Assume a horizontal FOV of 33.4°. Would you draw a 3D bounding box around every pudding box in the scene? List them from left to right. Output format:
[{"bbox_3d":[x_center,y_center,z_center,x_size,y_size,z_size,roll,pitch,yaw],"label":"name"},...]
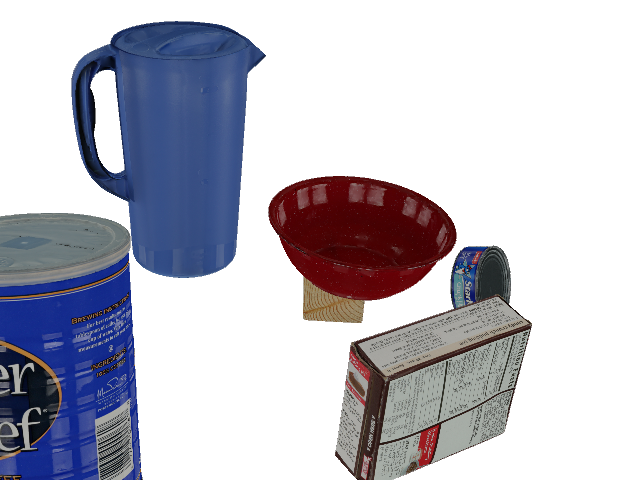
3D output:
[{"bbox_3d":[0.067,0.089,0.638,0.113,0.090,0.039,-16,39,-31],"label":"pudding box"}]

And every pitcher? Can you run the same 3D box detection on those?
[{"bbox_3d":[-0.148,-0.088,1.064,0.149,0.243,0.144,13,28,20],"label":"pitcher"}]

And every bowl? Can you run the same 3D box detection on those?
[{"bbox_3d":[0.033,0.005,0.918,0.162,0.055,0.162,6,29,-4],"label":"bowl"}]

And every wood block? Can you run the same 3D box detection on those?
[{"bbox_3d":[0.028,0.041,1.651,0.091,0.090,0.206,3,23,4],"label":"wood block"}]

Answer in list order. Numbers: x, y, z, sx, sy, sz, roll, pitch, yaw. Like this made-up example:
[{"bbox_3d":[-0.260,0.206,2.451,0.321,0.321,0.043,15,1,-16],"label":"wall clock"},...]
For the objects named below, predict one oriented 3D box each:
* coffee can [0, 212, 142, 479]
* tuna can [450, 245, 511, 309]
[{"bbox_3d":[-0.145,0.066,0.542,0.103,0.140,0.103,0,16,0],"label":"coffee can"},{"bbox_3d":[0.174,0.048,1.158,0.034,0.086,0.086,1,0,34],"label":"tuna can"}]
